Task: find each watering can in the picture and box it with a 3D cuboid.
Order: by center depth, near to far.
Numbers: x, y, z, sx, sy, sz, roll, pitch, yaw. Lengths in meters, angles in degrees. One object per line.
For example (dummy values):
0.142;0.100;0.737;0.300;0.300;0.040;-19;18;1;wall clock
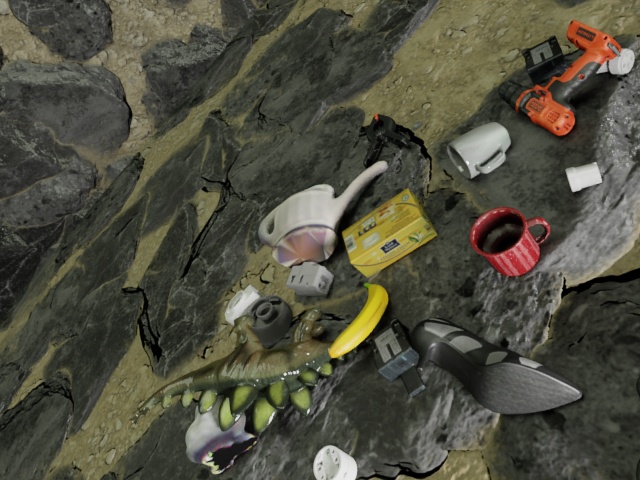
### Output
0.004;-0.059;1.178;0.345;0.102;0.230;-24;38;17;watering can

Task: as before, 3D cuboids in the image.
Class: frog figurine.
-0.210;0.351;1.003;0.135;0.122;0.162;-58;45;19;frog figurine
